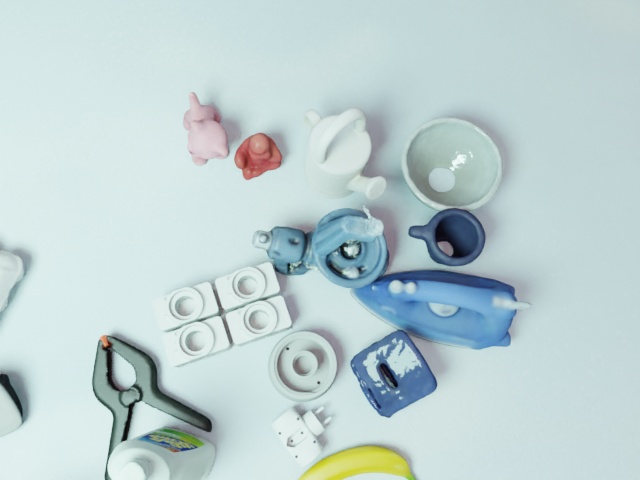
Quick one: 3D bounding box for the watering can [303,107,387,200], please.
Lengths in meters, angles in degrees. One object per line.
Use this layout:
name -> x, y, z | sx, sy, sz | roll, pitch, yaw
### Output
watering can -> 0.035, -0.136, 0.884 | 0.173, 0.194, 0.101 | 30, 75, 4

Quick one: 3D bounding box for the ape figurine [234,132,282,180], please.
ape figurine -> -0.099, -0.144, 0.928 | 0.078, 0.092, 0.076 | 15, 75, 0

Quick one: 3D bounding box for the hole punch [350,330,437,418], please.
hole punch -> 0.108, 0.201, 0.853 | 0.101, 0.091, 0.108 | -30, 79, -11

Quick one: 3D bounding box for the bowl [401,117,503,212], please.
bowl -> 0.211, -0.114, 0.952 | 0.167, 0.074, 0.167 | 1, 75, -4

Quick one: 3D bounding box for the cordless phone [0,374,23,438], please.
cordless phone -> -0.497, 0.231, 0.751 | 0.147, 0.185, 0.094 | -20, 77, -9

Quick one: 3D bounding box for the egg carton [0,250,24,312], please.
egg carton -> -0.515, 0.078, 0.851 | 0.107, 0.069, 0.150 | 21, 75, 2

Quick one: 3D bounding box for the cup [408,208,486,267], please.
cup -> 0.191, 0.004, 0.909 | 0.118, 0.095, 0.092 | 8, 75, -2

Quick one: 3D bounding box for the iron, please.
iron -> 0.179, 0.090, 0.861 | 0.258, 0.141, 0.119 | 9, 75, -2

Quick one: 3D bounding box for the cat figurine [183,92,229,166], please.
cat figurine -> -0.185, -0.176, 0.917 | 0.067, 0.117, 0.128 | -17, 77, -8

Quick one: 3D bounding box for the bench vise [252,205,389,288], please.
bench vise -> 0.010, 0.014, 0.828 | 0.207, 0.219, 0.121 | -12, 76, -7
